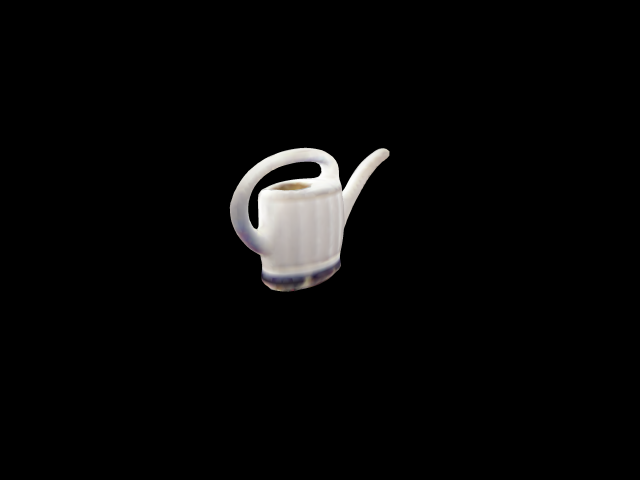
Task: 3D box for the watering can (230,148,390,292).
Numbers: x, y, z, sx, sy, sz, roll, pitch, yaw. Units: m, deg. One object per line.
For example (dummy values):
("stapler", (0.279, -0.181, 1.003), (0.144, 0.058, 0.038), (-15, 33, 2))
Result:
("watering can", (0.003, -0.043, 0.850), (0.350, 0.221, 0.104), (-15, 22, -41))
